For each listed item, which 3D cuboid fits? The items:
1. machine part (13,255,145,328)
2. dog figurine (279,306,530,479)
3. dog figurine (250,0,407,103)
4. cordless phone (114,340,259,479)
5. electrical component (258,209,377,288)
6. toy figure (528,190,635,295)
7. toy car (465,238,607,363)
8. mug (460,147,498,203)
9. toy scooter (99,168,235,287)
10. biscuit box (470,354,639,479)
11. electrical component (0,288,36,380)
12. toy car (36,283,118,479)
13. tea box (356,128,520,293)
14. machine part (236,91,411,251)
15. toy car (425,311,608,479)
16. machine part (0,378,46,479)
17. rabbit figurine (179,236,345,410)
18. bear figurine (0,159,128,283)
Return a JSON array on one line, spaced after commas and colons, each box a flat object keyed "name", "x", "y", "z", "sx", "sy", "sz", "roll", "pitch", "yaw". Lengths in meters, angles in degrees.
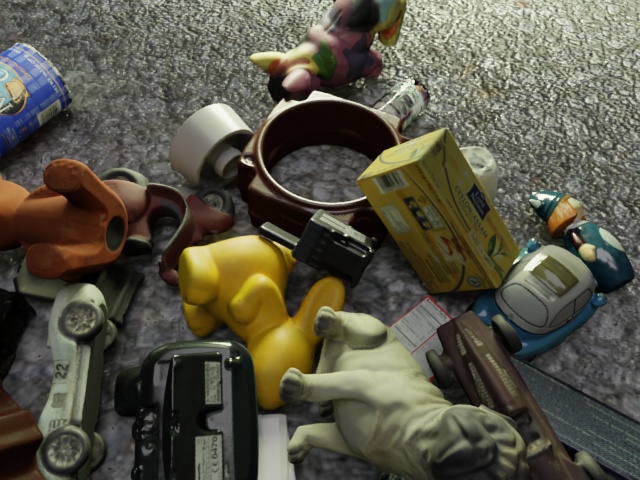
[{"name": "machine part", "x": -0.279, "y": 0.055, "z": 0.611, "sx": 0.139, "sy": 0.039, "sz": 0.084, "roll": 12, "pitch": 61, "yaw": 4}, {"name": "dog figurine", "x": 0.082, "y": 0.137, "z": 0.466, "sx": 0.191, "sy": 0.121, "sz": 0.172, "roll": 8, "pitch": 41, "yaw": 21}, {"name": "dog figurine", "x": 0.008, "y": -0.279, "z": 0.769, "sx": 0.108, "sy": 0.191, "sz": 0.219, "roll": 44, "pitch": 49, "yaw": 17}, {"name": "cordless phone", "x": -0.143, "y": 0.170, "z": 0.484, "sx": 0.088, "sy": 0.184, "sz": 0.146, "roll": 15, "pitch": 63, "yaw": -45}, {"name": "electrical component", "x": -0.001, "y": -0.002, "z": 0.571, "sx": 0.119, "sy": 0.075, "sz": 0.047, "roll": 30, "pitch": 104, "yaw": 5}, {"name": "toy figure", "x": 0.318, "y": -0.006, "z": 0.662, "sx": 0.058, "sy": 0.064, "sz": 0.154, "roll": -28, "pitch": 64, "yaw": 0}, {"name": "toy car", "x": 0.240, "y": 0.057, "z": 0.591, "sx": 0.162, "sy": 0.102, "sz": 0.109, "roll": -30, "pitch": 61, "yaw": -23}, {"name": "mug", "x": 0.167, "y": -0.064, "z": 0.666, "sx": 0.110, "sy": 0.107, "sz": 0.081, "roll": 1, "pitch": 55, "yaw": -4}, {"name": "toy scooter", "x": -0.199, "y": -0.012, "z": 0.639, "sx": 0.184, "sy": 0.075, "sz": 0.135, "roll": 8, "pitch": 60, "yaw": -1}, {"name": "biscuit box", "x": 0.254, "y": 0.189, "z": 0.526, "sx": 0.203, "sy": 0.059, "sz": 0.063, "roll": 28, "pitch": 61, "yaw": 16}, {"name": "electrical component", "x": -0.384, "y": 0.111, "z": 0.557, "sx": 0.115, "sy": 0.058, "sz": 0.134, "roll": 7, "pitch": 56, "yaw": 5}, {"name": "toy car", "x": -0.235, "y": 0.142, "z": 0.516, "sx": 0.056, "sy": 0.073, "sz": 0.202, "roll": 0, "pitch": 67, "yaw": -7}, {"name": "tea box", "x": 0.131, "y": -0.026, "z": 0.591, "sx": 0.068, "sy": 0.098, "sz": 0.169, "roll": -48, "pitch": 113, "yaw": -32}, {"name": "machine part", "x": 0.011, "y": -0.089, "z": 0.690, "sx": 0.201, "sy": 0.087, "sz": 0.201, "roll": 21, "pitch": 56, "yaw": 12}, {"name": "toy car", "x": 0.172, "y": 0.159, "z": 0.482, "sx": 0.089, "sy": 0.053, "sz": 0.202, "roll": -28, "pitch": 72, "yaw": 5}, {"name": "machine part", "x": -0.318, "y": 0.199, "z": 0.454, "sx": 0.180, "sy": 0.056, "sz": 0.179, "roll": -2, "pitch": 82, "yaw": 19}, {"name": "rabbit figurine", "x": -0.056, "y": 0.089, "z": 0.558, "sx": 0.162, "sy": 0.121, "sz": 0.173, "roll": -8, "pitch": 53, "yaw": -27}, {"name": "bear figurine", "x": -0.310, "y": -0.026, "z": 0.561, "sx": 0.196, "sy": 0.132, "sz": 0.120, "roll": 11, "pitch": 84, "yaw": 7}]
